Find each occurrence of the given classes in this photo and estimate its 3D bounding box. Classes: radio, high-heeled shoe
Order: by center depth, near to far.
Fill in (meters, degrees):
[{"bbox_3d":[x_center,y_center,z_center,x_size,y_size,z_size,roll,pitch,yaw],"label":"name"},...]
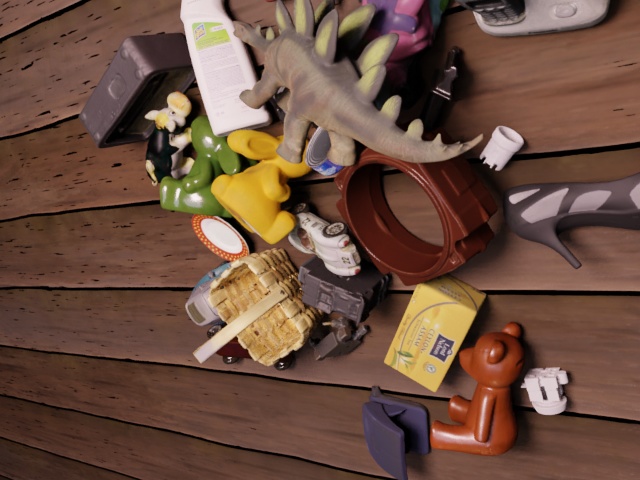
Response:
[{"bbox_3d":[0.354,-0.072,0.663,0.249,0.086,0.145,-40,54,19],"label":"high-heeled shoe"},{"bbox_3d":[-0.318,-0.257,0.944,0.229,0.131,0.073,-38,86,37],"label":"radio"}]

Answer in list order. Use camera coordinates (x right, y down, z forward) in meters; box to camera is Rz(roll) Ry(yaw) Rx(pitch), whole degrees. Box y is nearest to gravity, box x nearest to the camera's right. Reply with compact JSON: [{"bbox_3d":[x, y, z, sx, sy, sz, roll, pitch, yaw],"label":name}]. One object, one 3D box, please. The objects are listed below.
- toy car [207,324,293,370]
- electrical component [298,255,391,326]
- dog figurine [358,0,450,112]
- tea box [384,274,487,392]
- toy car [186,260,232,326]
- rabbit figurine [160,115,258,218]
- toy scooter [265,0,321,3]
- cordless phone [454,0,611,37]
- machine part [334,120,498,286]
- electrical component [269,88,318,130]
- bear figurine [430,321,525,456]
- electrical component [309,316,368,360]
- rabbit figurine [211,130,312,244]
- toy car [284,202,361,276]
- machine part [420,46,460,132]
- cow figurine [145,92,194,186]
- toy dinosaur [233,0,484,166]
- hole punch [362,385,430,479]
[{"bbox_3d":[-0.139,0.210,1.077,0.202,0.053,0.089,-4,122,32],"label":"toy car"},{"bbox_3d":[0.034,0.071,0.873,0.134,0.115,0.058,22,118,21],"label":"electrical component"},{"bbox_3d":[0.082,-0.278,0.706,0.191,0.108,0.219,44,128,8],"label":"dog figurine"},{"bbox_3d":[0.178,0.140,0.842,0.098,0.068,0.169,27,121,20],"label":"tea box"},{"bbox_3d":[-0.210,0.117,1.053,0.162,0.103,0.109,-30,91,35],"label":"toy car"},{"bbox_3d":[-0.192,-0.129,0.934,0.159,0.121,0.170,12,100,24],"label":"rabbit figurine"},{"bbox_3d":[-0.019,-0.398,0.735,0.135,0.075,0.183,40,128,12],"label":"toy scooter"},{"bbox_3d":[0.225,-0.270,0.570,0.147,0.184,0.088,6,108,30],"label":"cordless phone"},{"bbox_3d":[0.124,-0.045,0.749,0.201,0.087,0.201,56,149,0],"label":"machine part"},{"bbox_3d":[-0.026,-0.204,0.838,0.075,0.048,0.119,-36,87,37],"label":"electrical component"},{"bbox_3d":[0.239,0.219,0.807,0.132,0.120,0.195,3,109,35],"label":"bear figurine"},{"bbox_3d":[0.027,0.174,0.950,0.102,0.078,0.045,-51,53,41],"label":"electrical component"},{"bbox_3d":[-0.082,-0.105,0.851,0.162,0.173,0.122,49,172,-24],"label":"rabbit figurine"},{"bbox_3d":[-0.002,-0.003,0.857,0.202,0.056,0.073,32,151,53],"label":"toy car"},{"bbox_3d":[0.154,-0.183,0.725,0.039,0.084,0.138,15,134,-4],"label":"machine part"},{"bbox_3d":[-0.275,-0.179,0.960,0.068,0.098,0.167,30,135,19],"label":"cow figurine"},{"bbox_3d":[0.008,-0.189,0.661,0.472,0.105,0.198,48,137,34],"label":"toy dinosaur"},{"bbox_3d":[0.124,0.346,0.952,0.116,0.092,0.142,5,116,34],"label":"hole punch"}]
